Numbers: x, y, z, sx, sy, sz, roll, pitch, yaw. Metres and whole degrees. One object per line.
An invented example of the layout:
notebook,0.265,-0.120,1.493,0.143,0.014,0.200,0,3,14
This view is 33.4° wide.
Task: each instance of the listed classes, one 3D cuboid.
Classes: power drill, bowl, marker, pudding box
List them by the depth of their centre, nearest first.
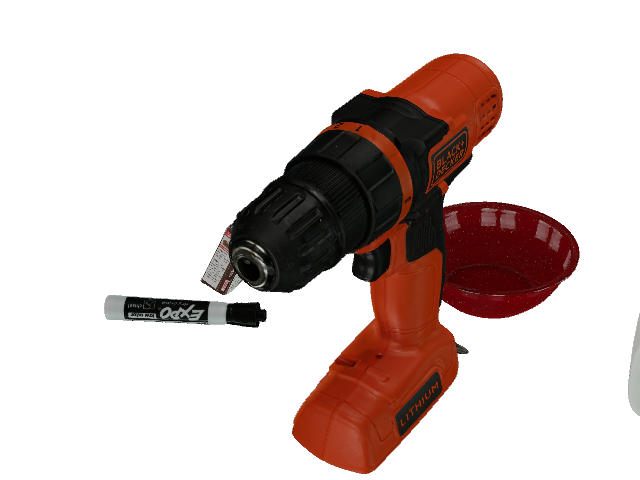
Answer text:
power drill,0.024,0.022,0.512,0.057,0.188,0.184,25,43,27
marker,-0.100,0.053,0.794,0.121,0.020,0.020,2,0,8
bowl,0.162,0.026,1.018,0.162,0.055,0.162,-1,33,0
pudding box,-0.091,0.007,1.311,0.039,0.090,0.113,33,31,8

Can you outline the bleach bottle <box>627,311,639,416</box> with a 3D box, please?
bleach bottle,0.282,0.054,0.760,0.103,0.068,0.250,11,22,19
